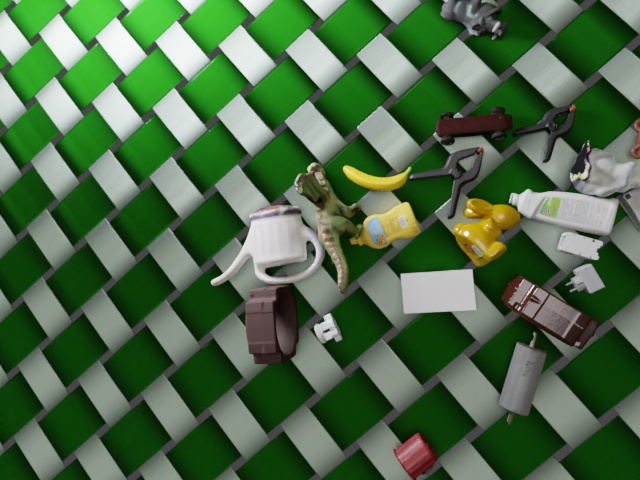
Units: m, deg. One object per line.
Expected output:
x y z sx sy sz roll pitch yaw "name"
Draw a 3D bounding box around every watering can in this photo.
-0.159 0.019 1.472 0.347 0.103 0.226 -8 82 11 "watering can"

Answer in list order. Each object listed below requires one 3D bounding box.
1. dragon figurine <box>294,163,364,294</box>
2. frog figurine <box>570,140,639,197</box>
0.004 -0.068 1.356 0.121 0.420 0.239 -33 120 23 "dragon figurine"
0.733 -0.165 1.312 0.159 0.120 0.141 19 46 0 "frog figurine"
